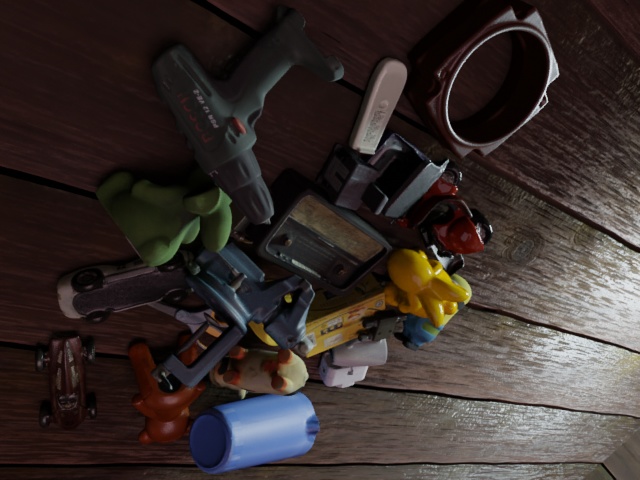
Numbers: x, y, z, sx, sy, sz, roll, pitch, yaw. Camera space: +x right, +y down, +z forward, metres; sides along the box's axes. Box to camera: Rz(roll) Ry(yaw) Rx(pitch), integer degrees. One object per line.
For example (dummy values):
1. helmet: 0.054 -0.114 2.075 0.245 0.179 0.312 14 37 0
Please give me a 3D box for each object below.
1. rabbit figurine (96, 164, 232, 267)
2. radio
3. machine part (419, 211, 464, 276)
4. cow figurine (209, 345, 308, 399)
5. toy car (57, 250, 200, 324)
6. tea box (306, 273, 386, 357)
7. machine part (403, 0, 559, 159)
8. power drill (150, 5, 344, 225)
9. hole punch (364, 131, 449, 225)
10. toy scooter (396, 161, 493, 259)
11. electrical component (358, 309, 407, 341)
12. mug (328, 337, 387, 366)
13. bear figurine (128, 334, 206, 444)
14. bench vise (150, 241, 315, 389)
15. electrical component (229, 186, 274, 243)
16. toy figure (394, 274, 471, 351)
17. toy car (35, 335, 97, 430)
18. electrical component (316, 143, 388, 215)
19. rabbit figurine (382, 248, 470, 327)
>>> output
1. rabbit figurine: -0.179 -0.052 0.701 0.170 0.159 0.121 -37 126 -17
2. radio: -0.002 -0.003 0.865 0.131 0.073 0.229 -47 131 13
3. machine part: 0.239 0.009 1.021 0.084 0.039 0.138 -33 126 -6
4. cow figurine: -0.112 0.233 0.951 0.195 0.085 0.127 -4 152 27
5. toy car: -0.277 0.065 0.792 0.202 0.056 0.073 -14 124 -19
6. tea box: 0.034 0.137 0.999 0.170 0.068 0.098 -19 134 -14
7. machine part: 0.240 -0.236 0.796 0.201 0.087 0.200 -42 133 6
8. power drill: -0.072 -0.162 0.656 0.207 0.086 0.232 -40 102 1
9. hole punch: 0.123 -0.101 0.857 0.142 0.092 0.115 -52 158 14
10. toy scooter: 0.209 -0.034 0.933 0.135 0.075 0.183 -35 109 -2
11. electrical component: 0.117 0.161 1.000 0.094 0.021 0.063 -8 130 -26
12. mug: 0.073 0.212 1.064 0.107 0.081 0.109 -8 159 -12
13. bear figurine: -0.266 0.269 0.939 0.120 0.132 0.195 -8 147 -21
14. bench vise: -0.130 0.125 0.774 0.240 0.129 0.223 -45 103 -19
15. electrical component: -0.115 -0.043 0.779 0.102 0.078 0.045 -53 159 11
16. toy figure: 0.232 0.145 1.102 0.180 0.082 0.089 -55 149 11
17. toy car: -0.406 0.234 0.864 0.089 0.053 0.202 0 127 -23
18. electrical component: 0.049 -0.083 0.797 0.047 0.119 0.074 13 121 -35
19. rabbit figurine: 0.172 0.081 0.946 0.122 0.163 0.173 -43 142 -1
